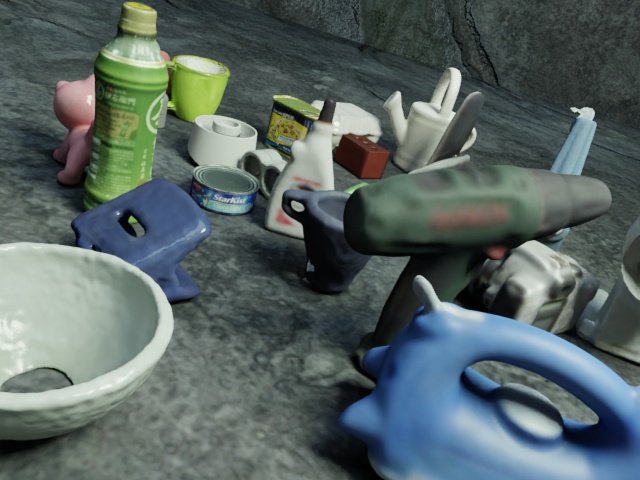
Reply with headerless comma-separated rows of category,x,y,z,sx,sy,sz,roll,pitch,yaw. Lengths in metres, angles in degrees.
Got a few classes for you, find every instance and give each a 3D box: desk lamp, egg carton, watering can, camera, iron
desk lamp,0.374,0.031,0.637,0.117,0.213,0.203,23,27,12
egg carton,0.041,-0.216,1.084,0.151,0.069,0.107,-8,36,-42
watering can,0.203,-0.219,1.047,0.173,0.194,0.100,4,29,-25
camera,0.226,0.039,0.660,0.144,0.101,0.136,-5,33,-37
iron,0.152,0.124,0.402,0.258,0.141,0.119,21,26,7

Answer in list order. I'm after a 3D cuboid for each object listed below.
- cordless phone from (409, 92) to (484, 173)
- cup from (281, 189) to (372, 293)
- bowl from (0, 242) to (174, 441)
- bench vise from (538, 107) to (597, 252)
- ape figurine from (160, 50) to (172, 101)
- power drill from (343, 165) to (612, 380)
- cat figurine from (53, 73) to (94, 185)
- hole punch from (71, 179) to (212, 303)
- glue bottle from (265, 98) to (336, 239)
cordless phone,0.196,-0.147,0.912,0.094,0.185,0.148,27,28,20
cup,0.006,0.002,0.606,0.117,0.095,0.092,21,26,9
bowl,-0.186,0.073,0.375,0.167,0.075,0.167,14,26,-7
bench vise,0.348,-0.070,0.811,0.121,0.220,0.207,14,26,-5
ape figurine,-0.279,-0.284,0.998,0.078,0.092,0.076,15,26,-5
power drill,0.118,0.029,0.492,0.230,0.208,0.075,5,28,-23
cat figurine,-0.282,-0.141,0.687,0.067,0.118,0.127,-2,32,-33
hole punch,-0.161,0.003,0.509,0.101,0.091,0.108,-10,37,-43
glue bottle,-0.011,-0.084,0.676,0.078,0.173,0.037,13,26,-9
